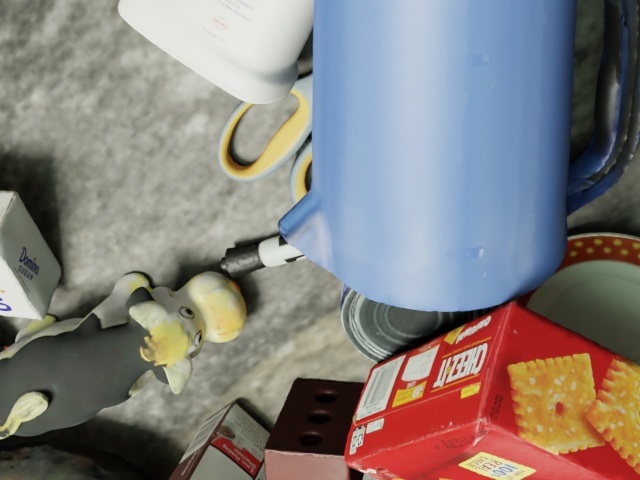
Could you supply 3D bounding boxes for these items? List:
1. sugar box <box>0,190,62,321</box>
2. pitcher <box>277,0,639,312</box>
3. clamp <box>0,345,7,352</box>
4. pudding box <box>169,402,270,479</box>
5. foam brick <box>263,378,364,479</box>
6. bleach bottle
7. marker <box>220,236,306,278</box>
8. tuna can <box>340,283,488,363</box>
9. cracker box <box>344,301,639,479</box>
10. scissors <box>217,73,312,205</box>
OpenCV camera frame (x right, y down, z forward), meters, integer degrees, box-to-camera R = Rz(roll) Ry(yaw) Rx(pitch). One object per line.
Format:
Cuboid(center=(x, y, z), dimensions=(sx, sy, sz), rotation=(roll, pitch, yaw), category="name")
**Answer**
Cuboid(center=(-0.259, 0.003, 0.660), dimensions=(0.176, 0.048, 0.093), rotation=(8, 149, 13), category="sugar box")
Cuboid(center=(0.067, -0.100, 0.490), dimensions=(0.145, 0.149, 0.243), rotation=(17, 129, 26), category="pitcher")
Cuboid(center=(-0.312, 0.065, 0.708), dimensions=(0.210, 0.036, 0.165), rotation=(15, 153, -8), category="clamp")
Cuboid(center=(-0.050, 0.168, 0.669), dimensions=(0.090, 0.113, 0.039), rotation=(43, 124, -8), category="pudding box")
Cuboid(center=(0.000, 0.129, 0.659), dimensions=(0.053, 0.078, 0.051), rotation=(3, 117, 12), category="foam brick")
Cuboid(center=(-0.004, -0.197, 0.514), dimensions=(0.102, 0.068, 0.251), rotation=(34, 115, 6), category="bleach bottle")
Cuboid(center=(-0.004, 0.001, 0.633), dimensions=(0.121, 0.020, 0.020), rotation=(-15, 110, 19), category="marker")
Cuboid(center=(0.054, 0.036, 0.616), dimensions=(0.086, 0.033, 0.086), rotation=(4, 129, 5), category="tuna can")
Cuboid(center=(0.140, 0.124, 0.565), dimensions=(0.213, 0.072, 0.164), rotation=(27, 154, -12), category="cracker box")
Cuboid(center=(0.027, -0.084, 0.586), dimensions=(0.202, 0.016, 0.096), rotation=(-36, 100, 26), category="scissors")
